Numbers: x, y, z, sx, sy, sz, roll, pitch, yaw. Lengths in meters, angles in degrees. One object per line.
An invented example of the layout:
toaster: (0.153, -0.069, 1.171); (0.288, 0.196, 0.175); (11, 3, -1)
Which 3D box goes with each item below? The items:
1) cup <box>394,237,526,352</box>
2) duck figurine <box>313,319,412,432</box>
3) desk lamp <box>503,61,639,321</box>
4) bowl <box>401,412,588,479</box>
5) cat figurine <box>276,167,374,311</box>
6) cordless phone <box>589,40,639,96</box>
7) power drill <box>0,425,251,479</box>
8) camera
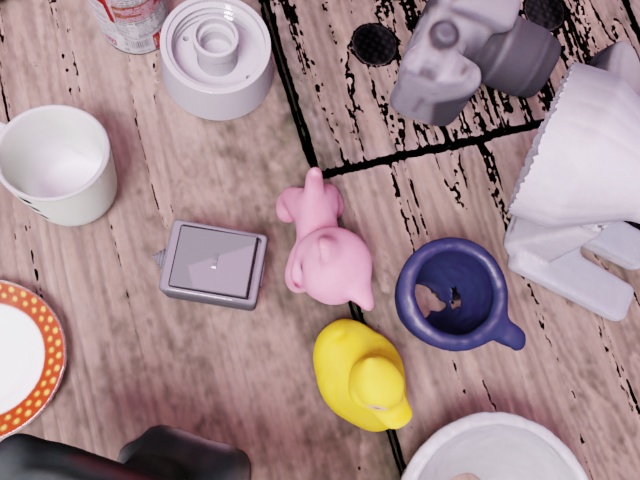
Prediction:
cup: (0.113, 0.058, 0.495); (0.118, 0.095, 0.092); (34, 76, 0)
duck figurine: (0.040, 0.113, 0.477); (0.077, 0.086, 0.104); (-32, 84, -13)
desk lamp: (0.235, -0.031, 0.470); (0.203, 0.213, 0.118); (27, 76, -2)
bowl: (0.134, 0.225, 0.474); (0.167, 0.074, 0.167); (2, 78, -8)
cat figurine: (0.004, 0.002, 0.479); (0.067, 0.117, 0.128); (-9, 80, -10)
cordless phone: (0.294, -0.122, 0.513); (0.094, 0.185, 0.148); (11, 77, -6)
power drill: (-0.093, 0.182, 0.380); (0.229, 0.208, 0.076); (18, 76, -4)
camera: (0.155, -0.181, 0.548); (0.137, 0.100, 0.143); (23, 76, -3)
